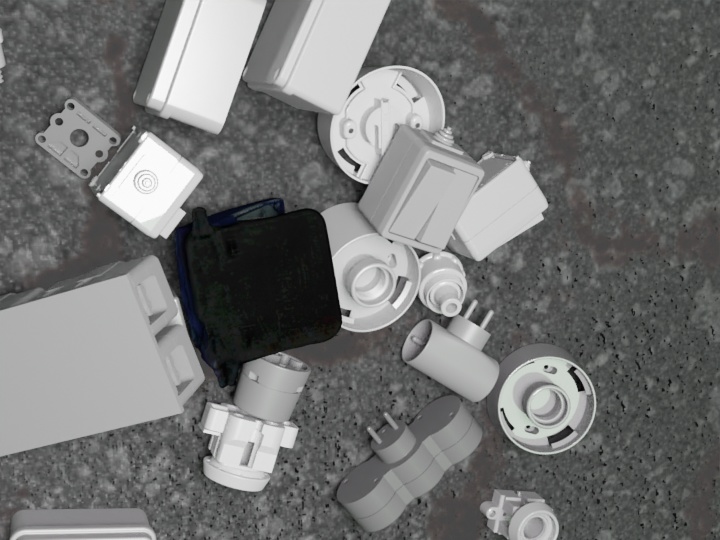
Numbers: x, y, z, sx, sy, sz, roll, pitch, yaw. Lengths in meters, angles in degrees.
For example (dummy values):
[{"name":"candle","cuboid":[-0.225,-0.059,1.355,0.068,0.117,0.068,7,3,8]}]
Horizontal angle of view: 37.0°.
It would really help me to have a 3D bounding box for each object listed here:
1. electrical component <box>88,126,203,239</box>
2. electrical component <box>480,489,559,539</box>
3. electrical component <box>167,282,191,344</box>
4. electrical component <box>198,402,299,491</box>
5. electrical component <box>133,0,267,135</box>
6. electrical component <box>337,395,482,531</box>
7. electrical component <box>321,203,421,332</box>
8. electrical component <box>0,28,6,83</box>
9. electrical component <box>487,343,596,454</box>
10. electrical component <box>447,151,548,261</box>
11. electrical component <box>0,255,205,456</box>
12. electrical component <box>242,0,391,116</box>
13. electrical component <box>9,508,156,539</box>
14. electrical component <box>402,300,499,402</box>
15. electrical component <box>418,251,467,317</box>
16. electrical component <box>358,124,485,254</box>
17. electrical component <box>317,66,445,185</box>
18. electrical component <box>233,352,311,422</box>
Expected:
[{"name":"electrical component","cuboid":[-0.159,-0.064,0.811,0.061,0.096,0.061,38,87,-21]},{"name":"electrical component","cuboid":[0.152,0.231,0.993,0.066,0.055,0.048,8,97,-20]},{"name":"electrical component","cuboid":[-0.178,0.046,0.842,0.077,0.066,0.047,-16,104,-13]},{"name":"electrical component","cuboid":[-0.097,0.148,0.893,0.078,0.058,0.057,17,91,-20]},{"name":"electrical component","cuboid":[-0.123,-0.166,0.814,0.057,0.078,0.113,18,94,-24]},{"name":"electrical component","cuboid":[0.035,0.157,0.941,0.138,0.052,0.073,-40,110,-8]},{"name":"electrical component","cuboid":[0.000,0.000,0.907,0.099,0.064,0.099,-9,116,-20]},{"name":"electrical component","cuboid":[-0.280,-0.147,0.784,0.048,0.048,0.062,-13,111,-16]},{"name":"electrical component","cuboid":[0.166,0.119,0.985,0.099,0.064,0.099,-1,96,-5]},{"name":"electrical component","cuboid":[0.114,-0.057,0.923,0.096,0.062,0.061,-38,109,-9]},{"name":"electrical component","cuboid":[-0.220,0.065,0.793,0.186,0.060,0.105,-15,104,17]},{"name":"electrical component","cuboid":[-0.034,-0.180,0.826,0.056,0.109,0.108,23,92,-24]},{"name":"electrical component","cuboid":[-0.225,0.238,0.866,0.113,0.057,0.078,4,99,-19]},{"name":"electrical component","cuboid":[0.089,0.065,0.947,0.077,0.043,0.079,32,88,-21]},{"name":"electrical component","cuboid":[0.071,0.017,0.919,0.048,0.062,0.048,-5,120,-8]},{"name":"electrical component","cuboid":[0.053,-0.068,0.858,0.062,0.061,0.096,16,112,-32]},{"name":"electrical component","cuboid":[0.016,-0.119,0.875,0.099,0.064,0.099,-6,107,-20]},{"name":"electrical component","cuboid":[-0.075,0.095,0.893,0.055,0.055,0.047,18,98,-21]}]
